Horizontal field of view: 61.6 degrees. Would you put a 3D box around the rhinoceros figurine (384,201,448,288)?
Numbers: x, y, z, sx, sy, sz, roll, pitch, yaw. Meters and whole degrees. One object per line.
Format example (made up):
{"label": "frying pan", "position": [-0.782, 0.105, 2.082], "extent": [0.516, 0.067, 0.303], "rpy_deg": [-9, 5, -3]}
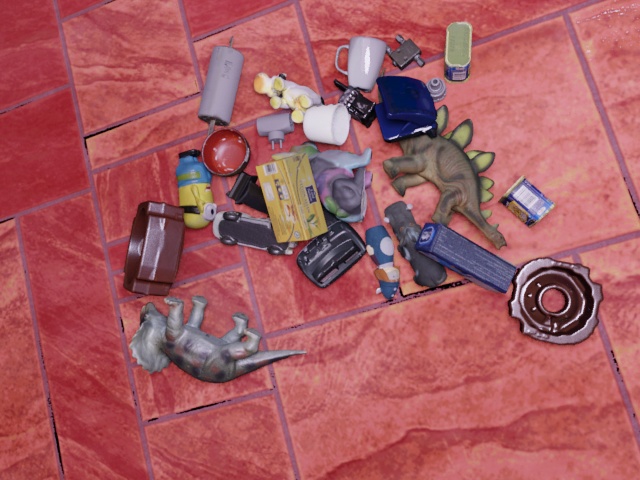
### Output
{"label": "rhinoceros figurine", "position": [0.191, 0.011, 1.099], "extent": [0.073, 0.112, 0.190], "rpy_deg": [-28, 86, 11]}

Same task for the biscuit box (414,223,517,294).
{"label": "biscuit box", "position": [0.284, 0.035, 1.048], "extent": [0.202, 0.059, 0.063], "rpy_deg": [28, 82, -20]}

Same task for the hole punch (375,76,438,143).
{"label": "hole punch", "position": [0.171, -0.271, 1.078], "extent": [0.116, 0.092, 0.142], "rpy_deg": [-14, 58, 3]}

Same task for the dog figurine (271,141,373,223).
{"label": "dog figurine", "position": [-0.001, -0.131, 1.151], "extent": [0.219, 0.108, 0.191], "rpy_deg": [6, 59, 15]}

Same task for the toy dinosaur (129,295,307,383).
{"label": "toy dinosaur", "position": [-0.248, 0.240, 1.176], "extent": [0.405, 0.131, 0.192], "rpy_deg": [24, 102, 10]}

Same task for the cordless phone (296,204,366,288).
{"label": "cordless phone", "position": [-0.003, -0.003, 1.172], "extent": [0.146, 0.088, 0.184], "rpy_deg": [-41, 66, 7]}

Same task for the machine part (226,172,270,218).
{"label": "machine part", "position": [-0.146, -0.100, 1.222], "extent": [0.139, 0.039, 0.084], "rpy_deg": [34, 87, 22]}

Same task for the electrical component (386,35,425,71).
{"label": "electrical component", "position": [0.188, -0.409, 1.191], "extent": [0.063, 0.021, 0.094], "rpy_deg": [-40, 78, 6]}

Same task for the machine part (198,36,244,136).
{"label": "machine part", "position": [-0.230, -0.357, 1.252], "extent": [0.079, 0.079, 0.243], "rpy_deg": [12, 87, 14]}

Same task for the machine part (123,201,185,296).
{"label": "machine part", "position": [-0.365, 0.019, 1.182], "extent": [0.087, 0.201, 0.201], "rpy_deg": [10, 85, -27]}

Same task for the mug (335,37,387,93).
{"label": "mug", "position": [0.086, -0.384, 1.183], "extent": [0.110, 0.081, 0.107], "rpy_deg": [9, 94, 9]}

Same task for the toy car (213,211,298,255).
{"label": "toy car", "position": [-0.145, -0.017, 1.203], "extent": [0.202, 0.056, 0.073], "rpy_deg": [11, 104, 13]}

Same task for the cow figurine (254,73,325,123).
{"label": "cow figurine", "position": [-0.066, -0.329, 1.210], "extent": [0.167, 0.098, 0.068], "rpy_deg": [37, 124, 21]}

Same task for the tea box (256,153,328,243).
{"label": "tea box", "position": [-0.058, -0.084, 1.103], "extent": [0.098, 0.068, 0.169], "rpy_deg": [-3, 107, 47]}

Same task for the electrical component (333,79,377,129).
{"label": "electrical component", "position": [0.069, -0.303, 1.180], "extent": [0.119, 0.075, 0.047], "rpy_deg": [36, 91, 10]}

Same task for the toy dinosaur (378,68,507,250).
{"label": "toy dinosaur", "position": [0.233, -0.171, 1.118], "extent": [0.198, 0.105, 0.472], "rpy_deg": [-39, 73, -1]}

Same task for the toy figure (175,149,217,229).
{"label": "toy figure", "position": [-0.290, -0.115, 1.239], "extent": [0.089, 0.082, 0.180], "rpy_deg": [-15, 88, 30]}

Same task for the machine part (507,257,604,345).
{"label": "machine part", "position": [0.458, 0.119, 1.055], "extent": [0.179, 0.056, 0.179], "rpy_deg": [-1, 85, 12]}

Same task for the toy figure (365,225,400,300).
{"label": "toy figure", "position": [0.134, 0.048, 1.132], "extent": [0.064, 0.058, 0.154], "rpy_deg": [-13, 79, -8]}
